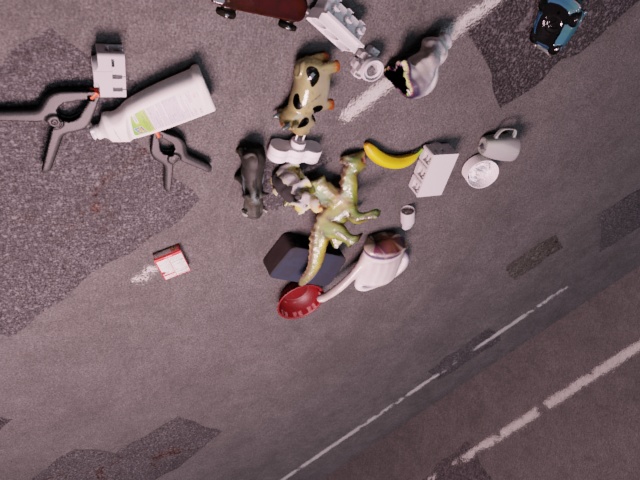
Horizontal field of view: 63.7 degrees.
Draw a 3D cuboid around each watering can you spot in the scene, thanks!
[{"bbox_3d":[0.156,0.090,1.655,0.350,0.106,0.219,-16,137,-28],"label":"watering can"}]

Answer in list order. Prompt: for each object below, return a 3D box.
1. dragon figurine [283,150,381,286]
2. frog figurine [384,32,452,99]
[{"bbox_3d":[0.004,-0.071,1.412,0.240,0.124,0.408,39,98,-22],"label":"dragon figurine"},{"bbox_3d":[0.252,-0.410,1.220,0.160,0.123,0.136,-30,173,-13],"label":"frog figurine"}]
